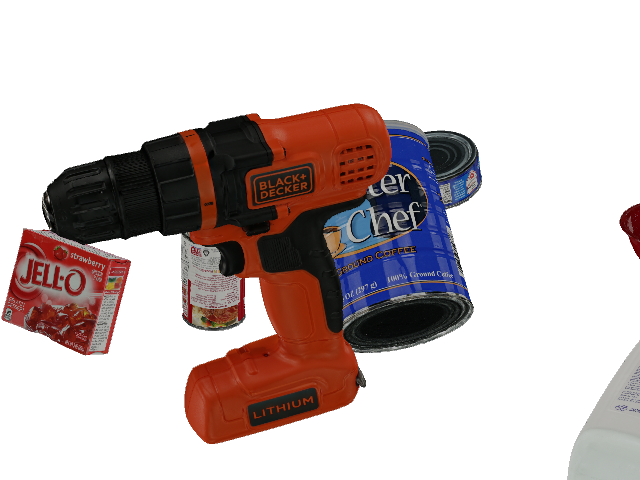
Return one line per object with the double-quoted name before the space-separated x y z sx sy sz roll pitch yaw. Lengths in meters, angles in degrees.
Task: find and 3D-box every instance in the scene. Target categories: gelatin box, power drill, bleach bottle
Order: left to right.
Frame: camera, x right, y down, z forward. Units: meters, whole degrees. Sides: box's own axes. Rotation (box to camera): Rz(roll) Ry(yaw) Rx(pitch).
"gelatin box" -0.191 0.037 0.794 0.089 0.073 0.030 18 6 27
"power drill" -0.048 0.023 0.589 0.184 0.188 0.057 -13 36 -14
"bleach bottle" 0.240 0.093 0.661 0.103 0.068 0.250 17 29 27

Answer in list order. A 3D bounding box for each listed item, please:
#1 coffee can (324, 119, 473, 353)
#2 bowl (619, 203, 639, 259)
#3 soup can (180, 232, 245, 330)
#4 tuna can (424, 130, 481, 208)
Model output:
"coffee can" 0.045 -0.002 0.778 0.102 0.140 0.103 -10 -24 -5
"bowl" 0.397 0.006 1.123 0.162 0.055 0.162 -3 23 1
"soup can" -0.113 0.035 1.127 0.068 0.102 0.068 2 23 -1
"tuna can" 0.104 -0.065 0.979 0.086 0.034 0.086 -9 37 6
